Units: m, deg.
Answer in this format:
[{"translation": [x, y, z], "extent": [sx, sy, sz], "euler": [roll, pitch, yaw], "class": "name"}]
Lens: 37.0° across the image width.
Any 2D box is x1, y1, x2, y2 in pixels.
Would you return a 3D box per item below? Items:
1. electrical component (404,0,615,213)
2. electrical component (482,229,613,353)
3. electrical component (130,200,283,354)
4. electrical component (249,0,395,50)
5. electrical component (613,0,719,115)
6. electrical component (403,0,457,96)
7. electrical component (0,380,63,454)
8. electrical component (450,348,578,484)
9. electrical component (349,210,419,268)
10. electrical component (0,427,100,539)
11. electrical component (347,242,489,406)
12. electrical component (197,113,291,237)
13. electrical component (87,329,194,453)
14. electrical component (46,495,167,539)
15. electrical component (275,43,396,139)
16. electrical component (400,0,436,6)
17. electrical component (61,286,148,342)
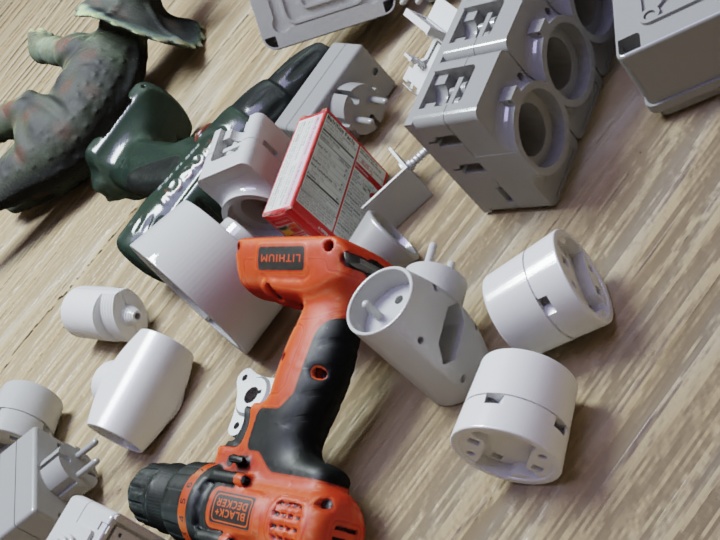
[{"translation": [0.101, -0.122, 0.653], "extent": [0.062, 0.089, 0.150], "euler": [-1, 56, 45], "class": "electrical component"}, {"translation": [0.097, 0.014, 0.561], "extent": [0.047, 0.055, 0.055], "euler": [-32, 38, 27], "class": "electrical component"}, {"translation": [-0.096, -0.001, 0.733], "extent": [0.060, 0.108, 0.108], "euler": [-47, 35, -10], "class": "electrical component"}, {"translation": [-0.034, -0.229, 0.870], "extent": [0.113, 0.078, 0.057], "euler": [-18, 14, 1], "class": "electrical component"}, {"translation": [0.203, -0.158, 0.610], "extent": [0.109, 0.056, 0.108], "euler": [-22, 43, 31], "class": "electrical component"}, {"translation": [0.065, -0.143, 0.730], "extent": [0.063, 0.081, 0.042], "euler": [-62, 31, 20], "class": "electrical component"}, {"translation": [-0.263, 0.118, 0.835], "extent": [0.055, 0.055, 0.047], "euler": [-18, 41, 35], "class": "electrical component"}, {"translation": [0.077, 0.071, 0.528], "extent": [0.055, 0.055, 0.047], "euler": [-9, 47, 41], "class": "electrical component"}, {"translation": [0.000, 0.000, 0.686], "extent": [0.065, 0.044, 0.044], "euler": [-46, 35, 10], "class": "electrical component"}, {"translation": [-0.212, 0.148, 0.759], "extent": [0.076, 0.047, 0.083], "euler": [-38, 37, 13], "class": "electrical component"}, {"translation": [0.037, 0.022, 0.595], "extent": [0.043, 0.077, 0.079], "euler": [-12, 49, 39], "class": "electrical component"}, {"translation": [-0.065, -0.057, 0.763], "extent": [0.050, 0.089, 0.055], "euler": [-17, 46, 36], "class": "electrical component"}, {"translation": [-0.167, 0.085, 0.774], "extent": [0.079, 0.044, 0.077], "euler": [2, 58, 47], "class": "electrical component"}, {"translation": [-0.148, 0.175, 0.625], "extent": [0.061, 0.096, 0.061], "euler": [6, 61, 48], "class": "electrical component"}, {"translation": [-0.008, -0.121, 0.801], "extent": [0.076, 0.047, 0.083], "euler": [20, 72, 51], "class": "electrical component"}, {"translation": [0.057, -0.237, 0.842], "extent": [0.083, 0.047, 0.075], "euler": [14, 68, 51], "class": "electrical component"}, {"translation": [-0.199, 0.035, 0.855], "extent": [0.081, 0.043, 0.043], "euler": [1, 58, 46], "class": "electrical component"}]
